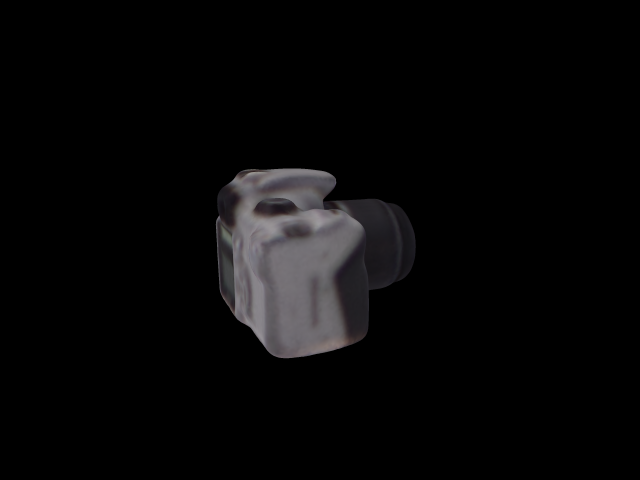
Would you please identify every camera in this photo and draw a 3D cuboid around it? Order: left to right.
[{"bbox_3d":[0.004,0.001,0.400,0.137,0.101,0.142,-6,15,-22],"label":"camera"}]
